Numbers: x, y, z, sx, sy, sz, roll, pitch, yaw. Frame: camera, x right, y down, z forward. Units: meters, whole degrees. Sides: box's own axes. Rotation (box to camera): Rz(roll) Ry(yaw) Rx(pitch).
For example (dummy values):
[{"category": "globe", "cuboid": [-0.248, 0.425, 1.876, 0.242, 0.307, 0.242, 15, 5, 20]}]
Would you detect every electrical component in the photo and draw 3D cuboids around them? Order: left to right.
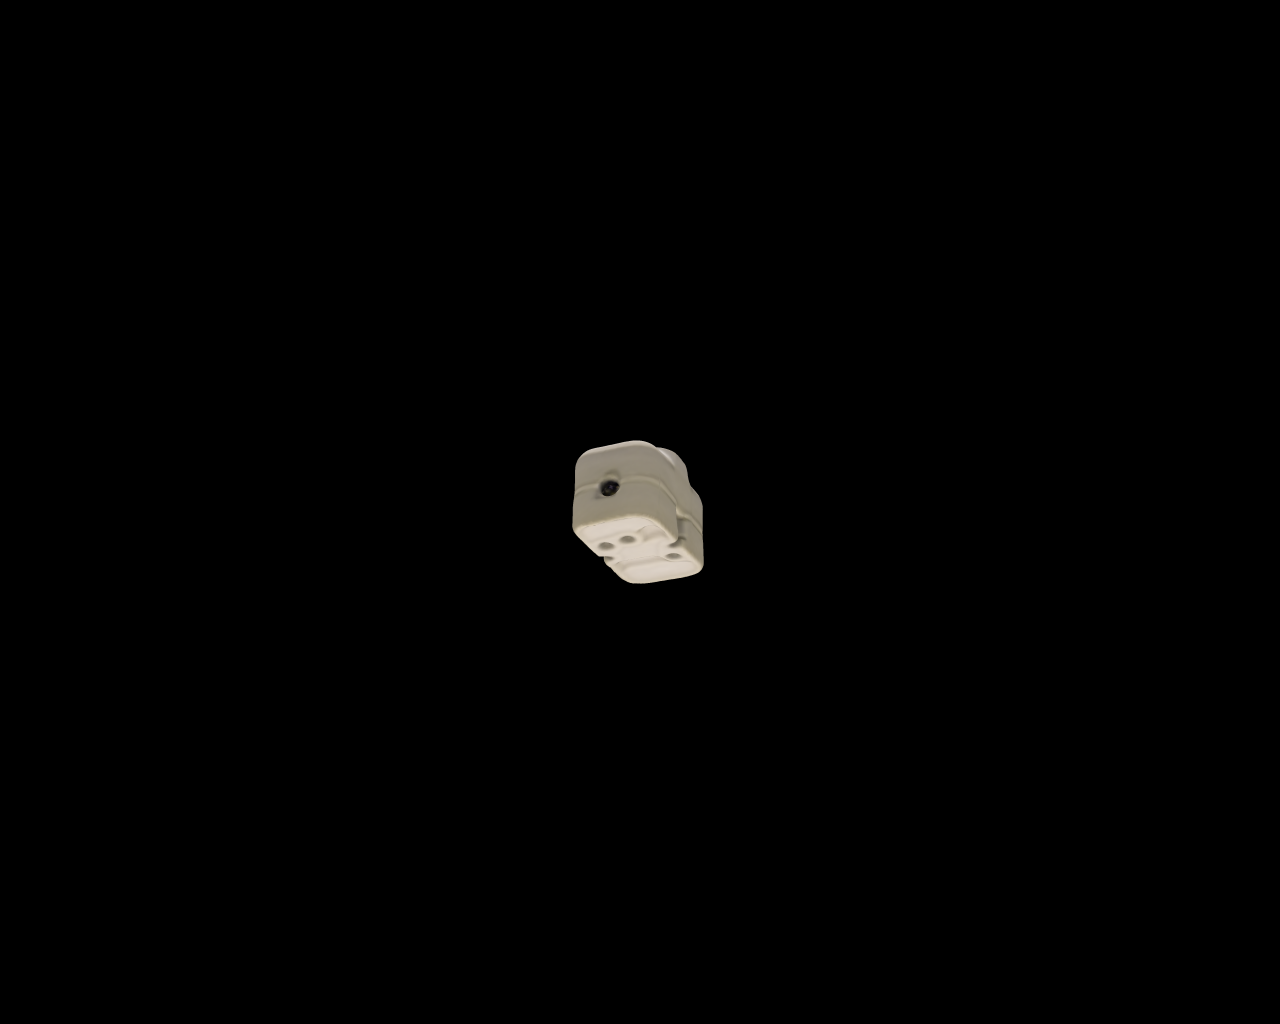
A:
[{"category": "electrical component", "cuboid": [0.001, -0.003, 0.650, 0.054, 0.059, 0.095, -11, -29, 21]}]
